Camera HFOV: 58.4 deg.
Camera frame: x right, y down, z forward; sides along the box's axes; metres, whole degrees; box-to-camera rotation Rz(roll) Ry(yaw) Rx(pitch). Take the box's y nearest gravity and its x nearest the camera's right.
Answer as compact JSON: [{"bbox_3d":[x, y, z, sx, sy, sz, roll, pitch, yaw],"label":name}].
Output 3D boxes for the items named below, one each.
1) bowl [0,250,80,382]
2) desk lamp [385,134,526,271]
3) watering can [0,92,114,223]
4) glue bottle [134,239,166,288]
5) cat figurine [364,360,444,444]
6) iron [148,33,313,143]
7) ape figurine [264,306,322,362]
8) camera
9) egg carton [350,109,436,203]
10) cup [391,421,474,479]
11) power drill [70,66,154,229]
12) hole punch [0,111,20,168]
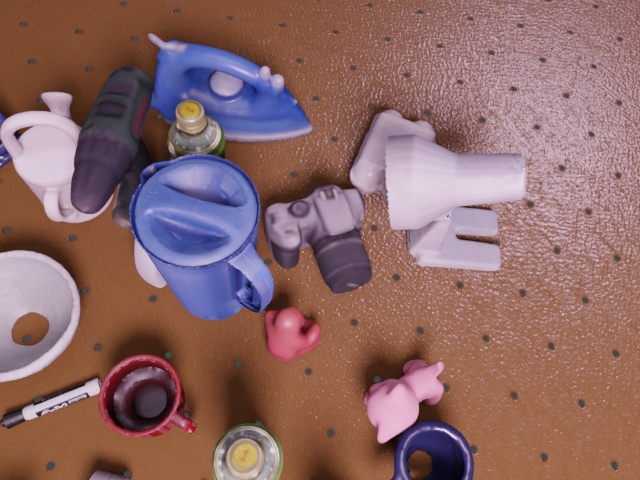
[{"bbox_3d":[-0.381,0.102,0.725,0.167,0.075,0.167,2,66,-4],"label":"bowl"},{"bbox_3d":[0.171,-0.051,0.763,0.203,0.213,0.118,4,66,-3],"label":"desk lamp"},{"bbox_3d":[-0.351,-0.115,0.758,0.101,0.194,0.172,-25,70,-15],"label":"watering can"},{"bbox_3d":[-0.211,-0.001,0.731,0.037,0.173,0.078,26,67,7],"label":"glue bottle"},{"bbox_3d":[0.103,0.192,0.702,0.128,0.118,0.067,-34,73,-18],"label":"cat figurine"},{"bbox_3d":[-0.133,-0.233,0.858,0.258,0.141,0.119,12,66,1],"label":"iron"},{"bbox_3d":[-0.039,0.114,0.739,0.077,0.092,0.076,37,68,11],"label":"ape figurine"},{"bbox_3d":[0.007,0.003,0.788,0.143,0.101,0.136,-16,68,-11],"label":"camera"},{"bbox_3d":[0.113,-0.125,0.871,0.107,0.069,0.150,21,66,5],"label":"egg carton"},{"bbox_3d":[0.115,0.274,0.680,0.118,0.095,0.091,-27,71,-15],"label":"cup"},{"bbox_3d":[-0.255,-0.098,0.751,0.075,0.208,0.229,4,66,-3],"label":"power drill"},{"bbox_3d":[-0.498,-0.153,0.819,0.101,0.091,0.109,39,69,12],"label":"hole punch"}]
